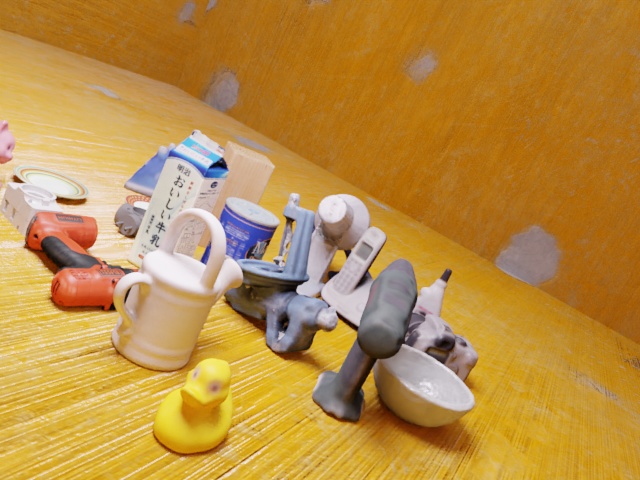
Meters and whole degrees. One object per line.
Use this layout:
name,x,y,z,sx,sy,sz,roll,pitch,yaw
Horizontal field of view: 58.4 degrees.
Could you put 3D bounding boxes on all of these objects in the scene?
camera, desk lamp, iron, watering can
camera,0.215,0.193,1.100,0.143,0.101,0.136,21,14,-22
desk lamp,0.011,0.004,1.183,0.117,0.213,0.204,29,14,13
iron,-0.321,-0.163,1.346,0.118,0.141,0.259,36,16,35
watering can,-0.170,0.052,0.709,0.101,0.194,0.173,29,14,10

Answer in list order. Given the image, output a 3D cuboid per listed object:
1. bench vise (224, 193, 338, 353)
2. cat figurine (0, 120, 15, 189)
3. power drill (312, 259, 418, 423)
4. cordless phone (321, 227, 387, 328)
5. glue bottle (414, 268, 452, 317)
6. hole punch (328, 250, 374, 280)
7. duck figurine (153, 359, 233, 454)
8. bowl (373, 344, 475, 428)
bench vise,-0.038,0.052,0.900,0.207,0.219,0.122,30,14,15
cat figurine,-0.537,-0.142,0.914,0.067,0.118,0.128,25,13,-4
power drill,0.071,0.137,0.806,0.075,0.208,0.230,27,13,3
cordless phone,0.099,0.077,1.134,0.147,0.185,0.094,35,16,32
glue bottle,0.226,0.134,1.185,0.078,0.173,0.037,29,14,9
hole punch,0.082,0.073,1.321,0.101,0.091,0.108,23,14,-13
duck figurine,-0.121,0.165,0.607,0.077,0.086,0.105,30,14,16
bowl,0.145,0.232,0.876,0.167,0.075,0.167,25,13,-6
